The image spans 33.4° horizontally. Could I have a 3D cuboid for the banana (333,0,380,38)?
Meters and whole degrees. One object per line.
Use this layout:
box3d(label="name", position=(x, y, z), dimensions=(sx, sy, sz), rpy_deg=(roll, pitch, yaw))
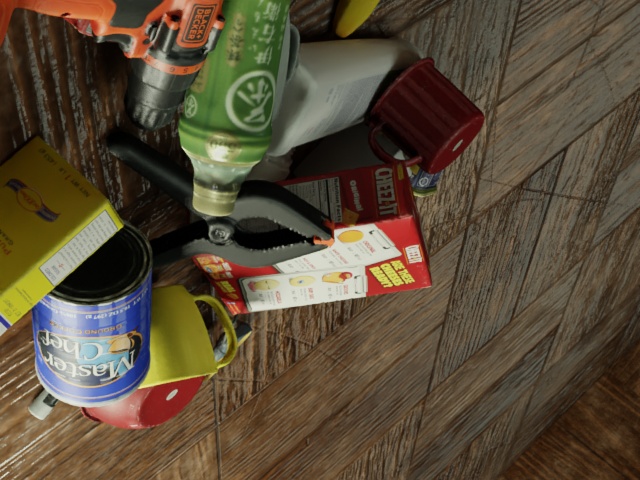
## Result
box3d(label="banana", position=(0.040, -0.265, 0.945), dimensions=(0.069, 0.037, 0.198), rpy_deg=(-14, 143, -6))

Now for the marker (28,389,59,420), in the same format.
box3d(label="marker", position=(-0.235, 0.121, 1.028), dimensions=(0.121, 0.020, 0.020), rpy_deg=(-50, 155, -1))

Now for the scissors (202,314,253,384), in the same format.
box3d(label="scissors", position=(-0.093, 0.102, 1.178), dimensions=(0.096, 0.016, 0.202), rpy_deg=(-43, 173, -37))

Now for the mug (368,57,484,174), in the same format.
box3d(label="mug", position=(0.099, -0.113, 1.052), dimensions=(0.117, 0.081, 0.093), rpy_deg=(-38, 164, -26))

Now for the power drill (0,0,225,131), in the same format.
box3d(label="power drill", position=(-0.156, -0.139, 0.705), dimensions=(0.187, 0.057, 0.185), rpy_deg=(-9, 144, -34))

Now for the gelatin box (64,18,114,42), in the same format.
box3d(label="gelatin box", position=(-0.136, -0.178, 0.774), dimensions=(0.073, 0.030, 0.089), rpy_deg=(-57, 154, 14))

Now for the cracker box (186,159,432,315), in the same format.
box3d(label="cracker box", position=(-0.007, 0.001, 1.051), dimensions=(0.214, 0.072, 0.164), rpy_deg=(-9, 153, 8))

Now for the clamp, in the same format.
box3d(label="clamp", position=(-0.091, -0.024, 0.924), dimensions=(0.210, 0.036, 0.165), rpy_deg=(1, 135, -2))

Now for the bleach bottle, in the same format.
box3d(label="bleach bottle", position=(0.030, -0.150, 1.049), dimensions=(0.250, 0.068, 0.103), rpy_deg=(-20, 150, -53))

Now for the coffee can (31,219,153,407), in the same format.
box3d(label="coffee can", position=(-0.195, 0.062, 0.915), dimensions=(0.102, 0.103, 0.140), rpy_deg=(-32, 149, -34))

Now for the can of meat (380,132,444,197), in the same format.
box3d(label="can of meat", position=(0.097, -0.110, 1.168), dimensions=(0.057, 0.102, 0.084), rpy_deg=(-15, 135, -51))

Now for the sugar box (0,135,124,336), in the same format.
box3d(label="sugar box", position=(-0.242, 0.012, 0.785), dimensions=(0.176, 0.093, 0.048), rpy_deg=(-43, 153, -16))

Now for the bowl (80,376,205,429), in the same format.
box3d(label="bowl", position=(-0.172, 0.145, 1.123), dimensions=(0.162, 0.055, 0.162), rpy_deg=(-38, 152, -24))
